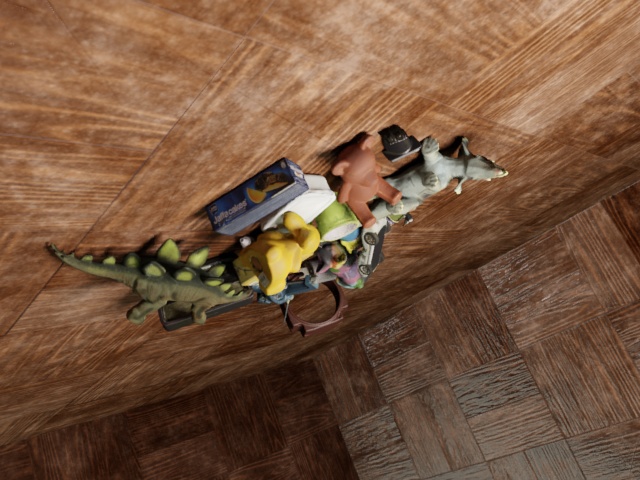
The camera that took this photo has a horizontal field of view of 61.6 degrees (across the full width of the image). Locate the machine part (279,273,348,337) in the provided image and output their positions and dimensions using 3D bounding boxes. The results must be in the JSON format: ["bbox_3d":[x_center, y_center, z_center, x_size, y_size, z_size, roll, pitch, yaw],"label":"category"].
[{"bbox_3d":[-0.025,0.196,1.736,0.201,0.201,0.087,-17,159,-17],"label":"machine part"}]

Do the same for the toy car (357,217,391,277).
[{"bbox_3d":[0.136,0.016,1.395,0.073,0.056,0.201,-42,152,-35],"label":"toy car"}]

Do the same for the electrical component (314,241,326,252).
[{"bbox_3d":[-0.003,-0.004,1.422,0.021,0.063,0.094,28,150,-16],"label":"electrical component"}]

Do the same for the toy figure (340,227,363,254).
[{"bbox_3d":[0.075,-0.033,1.402,0.082,0.089,0.180,-29,153,16],"label":"toy figure"}]

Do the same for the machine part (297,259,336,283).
[{"bbox_3d":[0.031,0.090,1.699,0.243,0.079,0.079,-9,157,-35],"label":"machine part"}]

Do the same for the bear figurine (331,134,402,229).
[{"bbox_3d":[0.095,-0.121,1.105,0.120,0.132,0.195,-43,169,-8],"label":"bear figurine"}]

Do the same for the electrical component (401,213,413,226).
[{"bbox_3d":[0.223,-0.065,1.543,0.102,0.045,0.078,-14,162,-25],"label":"electrical component"}]

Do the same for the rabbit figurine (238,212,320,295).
[{"bbox_3d":[-0.069,0.010,1.141,0.173,0.122,0.162,-27,158,-35],"label":"rabbit figurine"}]

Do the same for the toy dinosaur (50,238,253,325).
[{"bbox_3d":[-0.331,0.083,1.129,0.471,0.105,0.198,10,135,-40],"label":"toy dinosaur"}]

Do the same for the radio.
[{"bbox_3d":[-0.289,0.125,1.324,0.230,0.131,0.073,-17,161,-16],"label":"radio"}]

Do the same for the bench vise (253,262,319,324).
[{"bbox_3d":[-0.098,0.138,1.565,0.241,0.129,0.223,-11,145,28],"label":"bench vise"}]

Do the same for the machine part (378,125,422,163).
[{"bbox_3d":[0.163,-0.197,1.108,0.084,0.039,0.138,-19,166,17],"label":"machine part"}]

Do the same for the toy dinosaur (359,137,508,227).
[{"bbox_3d":[0.228,-0.126,1.276,0.405,0.131,0.192,-26,162,30],"label":"toy dinosaur"}]

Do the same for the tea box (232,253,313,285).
[{"bbox_3d":[-0.113,0.043,1.286,0.170,0.068,0.098,-33,161,24],"label":"tea box"}]

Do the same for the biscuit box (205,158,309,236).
[{"bbox_3d":[-0.125,-0.081,1.050,0.203,0.059,0.062,-29,163,18],"label":"biscuit box"}]

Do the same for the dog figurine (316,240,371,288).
[{"bbox_3d":[0.060,0.070,1.507,0.108,0.191,0.219,-22,-174,18],"label":"dog figurine"}]
